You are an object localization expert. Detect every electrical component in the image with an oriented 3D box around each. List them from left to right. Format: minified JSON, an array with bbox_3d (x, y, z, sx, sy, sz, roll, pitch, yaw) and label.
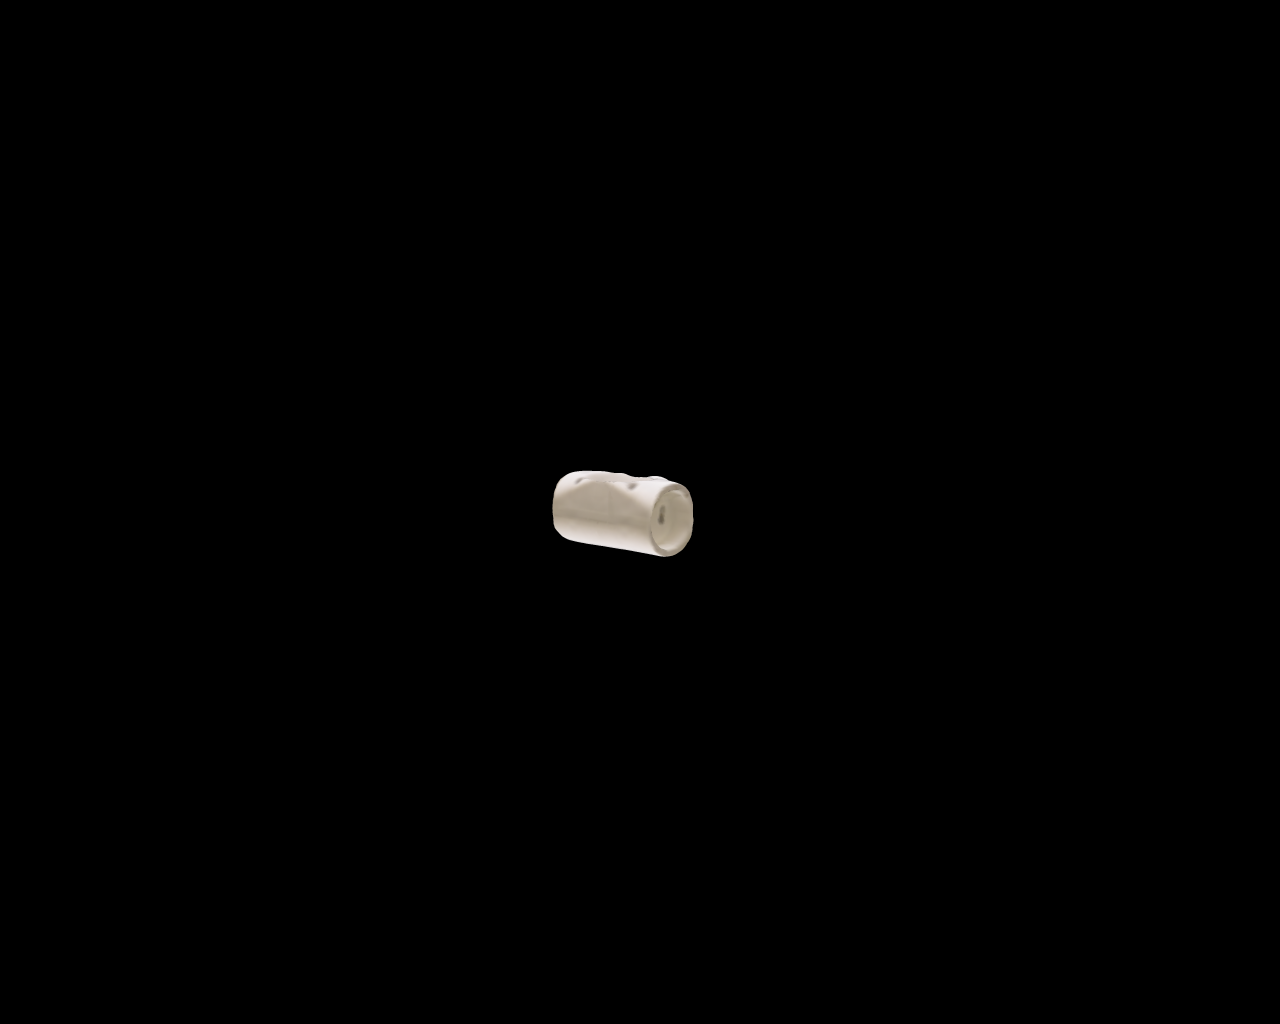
[{"bbox_3d":[0.001,-0.003,0.650,0.077,0.044,0.079,8,13,39],"label":"electrical component"}]
